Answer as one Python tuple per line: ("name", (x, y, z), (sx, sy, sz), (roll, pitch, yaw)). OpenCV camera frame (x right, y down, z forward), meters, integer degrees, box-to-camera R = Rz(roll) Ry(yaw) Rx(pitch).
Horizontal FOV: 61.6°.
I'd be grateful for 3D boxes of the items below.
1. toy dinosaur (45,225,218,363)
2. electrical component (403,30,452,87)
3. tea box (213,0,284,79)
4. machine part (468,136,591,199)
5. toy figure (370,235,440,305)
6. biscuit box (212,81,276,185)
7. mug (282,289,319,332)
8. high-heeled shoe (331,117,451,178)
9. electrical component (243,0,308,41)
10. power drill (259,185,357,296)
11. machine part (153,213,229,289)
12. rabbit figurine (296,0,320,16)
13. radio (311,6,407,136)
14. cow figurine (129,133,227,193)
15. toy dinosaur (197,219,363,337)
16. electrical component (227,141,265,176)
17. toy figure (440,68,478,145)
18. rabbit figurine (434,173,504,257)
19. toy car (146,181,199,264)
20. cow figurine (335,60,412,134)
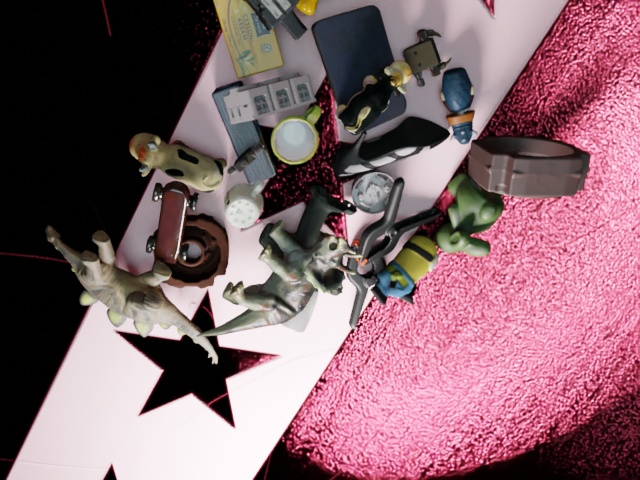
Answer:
("toy dinosaur", (-0.394, 0.124, 1.164), (0.471, 0.105, 0.198), (38, 138, -11))
("electrical component", (0.215, -0.371, 1.083), (0.078, 0.045, 0.102), (-20, 110, 34))
("tea box", (-0.137, -0.406, 1.032), (0.098, 0.068, 0.169), (-17, 109, 2))
("machine part", (0.417, -0.150, 1.090), (0.202, 0.201, 0.087), (1, 113, -4))
("toy figure", (0.189, 0.066, 1.201), (0.180, 0.082, 0.089), (-38, 115, -7))
("biscuit box", (-0.153, -0.220, 1.104), (0.063, 0.059, 0.202), (-19, 111, 4))
("mug", (-0.058, 0.141, 1.240), (0.109, 0.081, 0.107), (31, 98, 0))
("high-heeled shoe", (0.149, -0.183, 1.143), (0.249, 0.086, 0.145), (-4, 151, -22))
("electrical component", (-0.074, -0.418, 0.975), (0.119, 0.048, 0.075), (41, 93, -22))
("power drill", (-0.002, -0.004, 1.191), (0.232, 0.086, 0.207), (29, 113, -11))
("machine part", (-0.284, 0.023, 1.189), (0.179, 0.056, 0.179), (-1, 110, -4))
("rabbit figurine", (-0.003, -0.487, 0.956), (0.162, 0.173, 0.121), (-27, 106, 11))
("radio", (0.081, -0.338, 1.070), (0.131, 0.073, 0.229), (-20, 112, 3))
("cow figurine", (-0.289, -0.155, 1.085), (0.195, 0.127, 0.085), (24, 104, -14))
("toy dinosaur", (-0.079, 0.105, 1.137), (0.192, 0.131, 0.404), (35, 114, -12))
("electrical component", (-0.148, -0.158, 1.061), (0.094, 0.063, 0.021), (-39, 107, 11))
("toy figure", (0.291, -0.274, 1.111), (0.058, 0.064, 0.154), (-33, 118, -38))
("rabbit figurine", (0.322, -0.030, 1.171), (0.121, 0.159, 0.170), (19, 123, -20))
("toy car", (-0.302, -0.035, 1.097), (0.089, 0.053, 0.202), (11, 129, -11))
("cow figurine", (0.105, -0.270, 1.006), (0.068, 0.098, 0.167), (43, 103, -12))
